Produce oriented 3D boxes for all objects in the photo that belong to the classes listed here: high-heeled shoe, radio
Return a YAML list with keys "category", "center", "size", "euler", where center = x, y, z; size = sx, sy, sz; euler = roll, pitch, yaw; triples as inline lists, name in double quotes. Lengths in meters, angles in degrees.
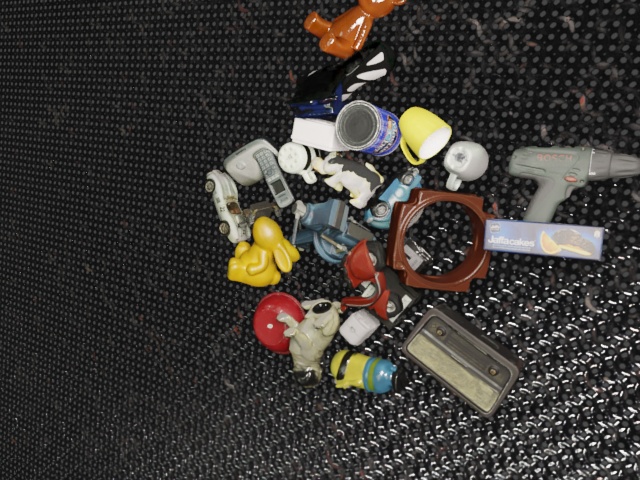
- category: "high-heeled shoe"
  center: [0.047, -0.379, 1.186]
  size: [0.249, 0.145, 0.086]
  euler: [4, 68, 18]
- category: "radio"
  center: [0.302, 0.247, 1.138]
  size: [0.230, 0.073, 0.131]
  euler: [36, 108, 20]

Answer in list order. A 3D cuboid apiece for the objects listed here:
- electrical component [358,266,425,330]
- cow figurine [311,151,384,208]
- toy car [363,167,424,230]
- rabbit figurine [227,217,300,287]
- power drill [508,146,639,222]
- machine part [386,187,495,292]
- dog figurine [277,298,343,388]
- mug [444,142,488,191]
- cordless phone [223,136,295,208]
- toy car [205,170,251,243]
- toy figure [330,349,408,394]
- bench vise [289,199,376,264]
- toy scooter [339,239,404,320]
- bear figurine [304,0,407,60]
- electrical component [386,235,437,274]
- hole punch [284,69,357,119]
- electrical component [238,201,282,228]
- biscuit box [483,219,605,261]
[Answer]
- category: "electrical component"
  center: [0.151, 0.118, 1.217]
  size: [0.134, 0.058, 0.115]
  euler: [44, 109, 18]
- category: "cow figurine"
  center: [0.061, -0.155, 1.237]
  size: [0.167, 0.068, 0.098]
  euler: [41, 104, 12]
- category: "toy car"
  center: [0.174, -0.078, 1.177]
  size: [0.103, 0.109, 0.161]
  euler: [42, 95, -7]
- category: "rabbit figurine"
  center: [-0.136, 0.029, 1.311]
  size: [0.162, 0.122, 0.173]
  euler: [23, 117, 9]
- category: "power drill"
  center: [0.469, -0.079, 1.031]
  size: [0.232, 0.086, 0.207]
  euler: [17, 105, 24]
- category: "machine part"
  center: [0.244, 0.000, 1.096]
  size: [0.201, 0.087, 0.201]
  euler: [7, 97, -5]
- category: "dog figurine"
  center: [-0.003, 0.252, 1.300]
  size: [0.172, 0.121, 0.190]
  euler: [-19, 116, 2]
- category: "mug"
  center: [0.287, -0.154, 1.102]
  size: [0.081, 0.107, 0.109]
  euler: [36, 106, 22]
- category: "cordless phone"
  center: [-0.143, -0.152, 1.339]
  size: [0.147, 0.088, 0.184]
  euler: [-26, 86, 26]
- category: "toy car"
  center: [-0.238, -0.089, 1.394]
  size: [0.056, 0.073, 0.201]
  euler: [-23, 83, 30]
- category: "toy figure"
  center: [0.110, 0.303, 1.238]
  size: [0.180, 0.082, 0.089]
  euler: [-2, 73, 34]
- category: "bench vise"
  center: [-0.001, -0.014, 1.226]
  size: [0.241, 0.223, 0.129]
  euler: [-17, 65, 53]
- category: "toy scooter"
  center: [0.093, 0.094, 1.168]
  size: [0.135, 0.075, 0.183]
  euler: [-18, 95, 20]
- category: "bear figurine"
  center: [0.081, -0.496, 1.176]
  size: [0.196, 0.132, 0.120]
  euler: [-44, 59, 29]
- category: "electrical component"
  center: [0.194, 0.026, 1.195]
  size: [0.119, 0.047, 0.075]
  euler: [48, 111, 15]
- category: "hole punch"
  center: [0.008, -0.300, 1.174]
  size: [0.142, 0.116, 0.092]
  euler: [7, 140, 35]
- category: "electrical component"
  center: [-0.148, -0.062, 1.340]
  size: [0.045, 0.102, 0.078]
  euler: [49, 134, 33]
- category: "biscuit box"
  center: [0.409, -0.002, 0.992]
  size: [0.203, 0.059, 0.062]
  euler: [6, 93, 26]
